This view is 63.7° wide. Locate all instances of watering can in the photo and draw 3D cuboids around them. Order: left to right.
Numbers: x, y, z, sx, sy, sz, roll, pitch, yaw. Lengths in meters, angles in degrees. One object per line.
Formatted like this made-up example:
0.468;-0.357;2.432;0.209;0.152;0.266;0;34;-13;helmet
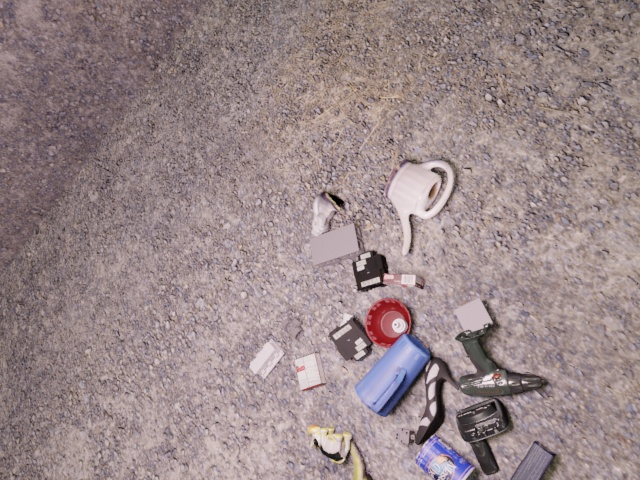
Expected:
0.311;-0.136;1.770;0.227;0.103;0.347;33;91;35;watering can

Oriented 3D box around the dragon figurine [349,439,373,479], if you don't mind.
0.125;0.837;1.553;0.241;0.121;0.418;-53;40;12;dragon figurine

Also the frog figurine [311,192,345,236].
0.006;-0.097;1.932;0.157;0.121;0.140;-47;24;19;frog figurine
